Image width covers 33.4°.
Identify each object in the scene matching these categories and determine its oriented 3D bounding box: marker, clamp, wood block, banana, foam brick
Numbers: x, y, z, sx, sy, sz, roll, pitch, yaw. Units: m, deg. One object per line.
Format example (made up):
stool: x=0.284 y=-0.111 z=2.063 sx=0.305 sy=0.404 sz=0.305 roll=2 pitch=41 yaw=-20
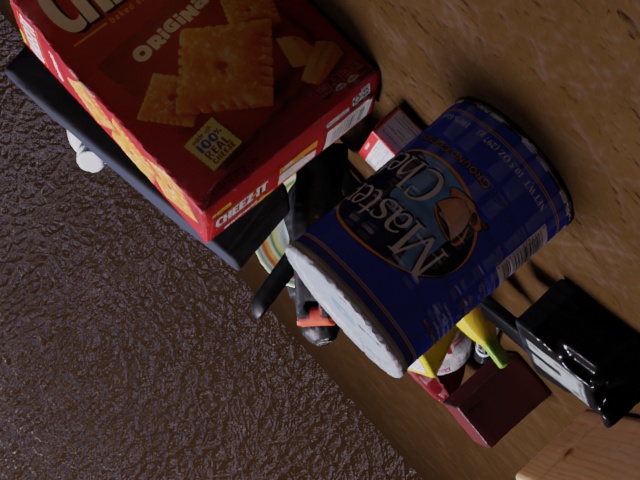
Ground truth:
marker: x=0.156 y=0.095 z=1.002 sx=0.020 sy=0.020 sz=0.121 roll=46 pitch=171 yaw=18
clamp: x=-0.006 y=0.001 z=0.983 sx=0.039 sy=0.120 sz=0.171 roll=133 pitch=134 yaw=-73
wood block: x=0.235 y=0.193 z=0.793 sx=0.090 sy=0.090 sz=0.206 roll=49 pitch=172 yaw=-1
banana: x=0.089 y=0.021 z=0.779 sx=0.197 sy=0.037 sz=0.070 roll=48 pitch=176 yaw=-42
clamp: x=-0.003 y=-0.036 z=0.840 sx=0.164 sy=0.036 sz=0.210 roll=69 pitch=-160 yaw=-56
foam brick: x=0.164 y=0.148 z=0.996 sx=0.053 sy=0.078 sz=0.051 roll=51 pitch=173 yaw=-2

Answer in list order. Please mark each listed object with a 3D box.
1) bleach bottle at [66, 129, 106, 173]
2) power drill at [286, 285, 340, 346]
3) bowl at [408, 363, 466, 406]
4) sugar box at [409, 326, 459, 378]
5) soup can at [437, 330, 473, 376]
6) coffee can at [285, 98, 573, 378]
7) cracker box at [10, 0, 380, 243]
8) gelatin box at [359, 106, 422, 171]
bleach bottle: x=-0.229 y=-0.160 z=1.207 sx=0.102 sy=0.068 sz=0.250 roll=38 pitch=-147 yaw=-27
power drill: x=-0.001 y=0.037 z=1.169 sx=0.187 sy=0.057 sz=0.184 roll=56 pitch=-159 yaw=-73
bowl: x=0.108 y=0.105 z=1.160 sx=0.162 sy=0.055 sz=0.162 roll=48 pitch=171 yaw=9
sugar box: x=0.074 y=0.029 z=0.870 sx=0.048 sy=0.093 sz=0.176 roll=15 pitch=153 yaw=30
soup can: x=0.110 y=0.083 z=1.023 sx=0.069 sy=0.068 sz=0.102 roll=45 pitch=171 yaw=27
coffee can: x=0.064 y=-0.002 z=0.639 sx=0.103 sy=0.140 sz=0.103 roll=48 pitch=171 yaw=9
cracker box: x=-0.088 y=-0.131 z=0.757 sx=0.214 sy=0.164 sz=0.072 roll=47 pitch=164 yaw=11
gelatin box: x=0.072 y=-0.049 z=0.766 sx=0.089 sy=0.030 sz=0.073 roll=45 pitch=171 yaw=2
